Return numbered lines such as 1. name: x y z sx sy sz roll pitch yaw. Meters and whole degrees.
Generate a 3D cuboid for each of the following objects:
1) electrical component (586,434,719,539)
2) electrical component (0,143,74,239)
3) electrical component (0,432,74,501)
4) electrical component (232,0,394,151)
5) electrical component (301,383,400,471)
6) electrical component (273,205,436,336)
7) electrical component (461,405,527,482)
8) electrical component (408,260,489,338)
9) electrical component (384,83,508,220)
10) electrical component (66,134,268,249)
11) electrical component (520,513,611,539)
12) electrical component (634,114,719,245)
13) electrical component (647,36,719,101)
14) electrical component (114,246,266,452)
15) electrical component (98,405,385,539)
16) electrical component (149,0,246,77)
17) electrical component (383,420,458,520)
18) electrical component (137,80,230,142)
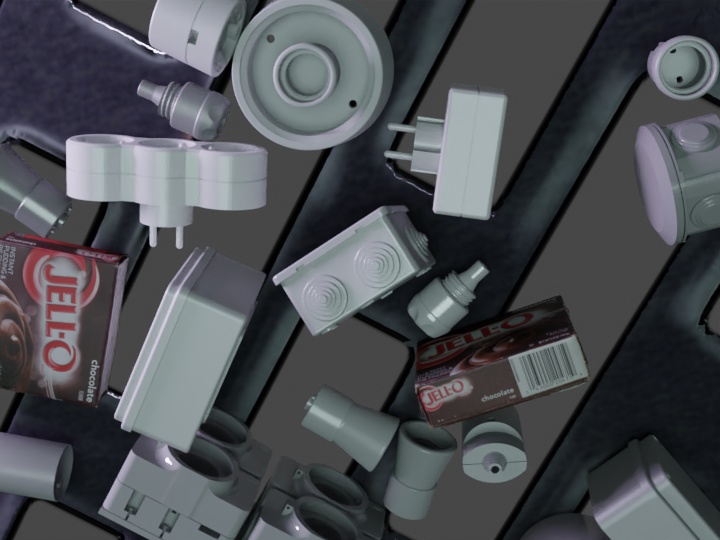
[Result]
1. electrical component: 0.220 0.182 0.763 0.057 0.078 0.113 -39 98 16
2. electrical component: -0.236 -0.053 0.758 0.065 0.044 0.044 36 105 -10
3. electrical component: -0.263 0.146 0.811 0.081 0.043 0.043 10 105 2
4. electrical component: -0.033 -0.130 0.710 0.108 0.060 0.108 1 105 4
5. electrical component: -0.009 0.112 0.783 0.065 0.044 0.044 30 105 2
6. electrical component: 0.000 0.000 0.723 0.100 0.100 0.048 -33 87 12
7. electrical component: 0.093 0.123 0.756 0.043 0.081 0.043 1 105 4
8. electrical component: 0.065 0.018 0.755 0.061 0.035 0.035 -43 98 11
9. electrical component: 0.055 -0.083 0.722 0.076 0.047 0.083 8 105 3
10. electrical component: -0.134 -0.051 0.743 0.138 0.052 0.073 4 105 4
11. electrical component: 0.158 0.229 0.787 0.099 0.064 0.099 1 104 4
12. electrical component: 0.213 -0.060 0.700 0.051 0.080 0.080 -14 103 3
13. electrical component: 0.208 -0.132 0.697 0.040 0.046 0.040 1 105 4
14. electrical component: -0.114 0.051 0.740 0.056 0.108 0.108 24 105 -5
15. electrical component: -0.076 0.168 0.769 0.186 0.105 0.060 28 105 -3
16. electrical component: -0.108 -0.162 0.712 0.047 0.055 0.055 23 105 2
17. electrical component: 0.041 0.149 0.788 0.044 0.044 0.065 16 110 0
18. electrical component: -0.122 -0.113 0.736 0.061 0.035 0.035 23 105 1
